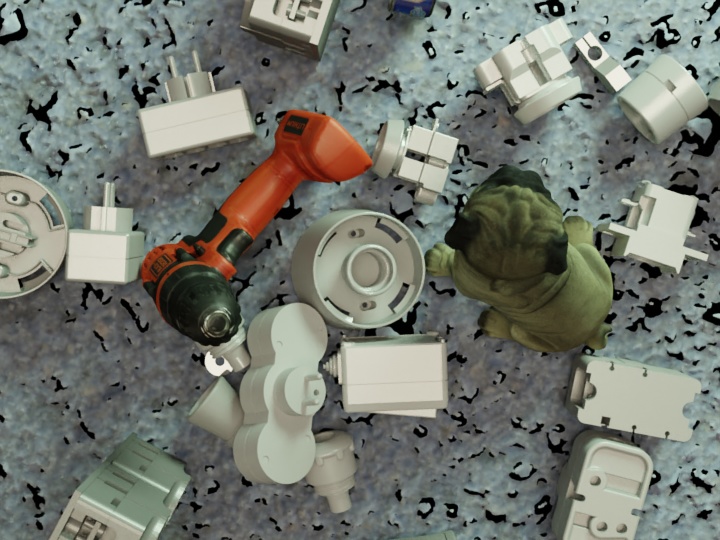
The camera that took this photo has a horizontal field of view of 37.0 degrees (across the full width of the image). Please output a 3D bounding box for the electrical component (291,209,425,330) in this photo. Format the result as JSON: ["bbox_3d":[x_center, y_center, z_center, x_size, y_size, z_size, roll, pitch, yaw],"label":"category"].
[{"bbox_3d":[0.000,0.000,0.852,0.099,0.064,0.099,0,91,-14],"label":"electrical component"}]

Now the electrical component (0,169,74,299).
[{"bbox_3d":[-0.274,-0.028,0.834,0.099,0.064,0.099,0,93,-1],"label":"electrical component"}]

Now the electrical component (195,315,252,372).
[{"bbox_3d":[-0.109,0.051,0.852,0.048,0.048,0.062,-33,100,1],"label":"electrical component"}]

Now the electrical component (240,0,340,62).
[{"bbox_3d":[-0.037,-0.244,0.813,0.062,0.089,0.150,18,93,-2],"label":"electrical component"}]

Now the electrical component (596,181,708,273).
[{"bbox_3d":[0.235,-0.034,0.853,0.081,0.042,0.063,18,91,-2],"label":"electrical component"}]

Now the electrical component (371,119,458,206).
[{"bbox_3d":[0.041,-0.090,0.846,0.055,0.048,0.066,17,93,-9],"label":"electrical component"}]

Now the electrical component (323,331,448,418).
[{"bbox_3d":[0.020,0.083,0.846,0.096,0.061,0.061,-2,93,-1],"label":"electrical component"}]

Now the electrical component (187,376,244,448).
[{"bbox_3d":[-0.099,0.121,0.857,0.065,0.044,0.044,40,92,-8],"label":"electrical component"}]

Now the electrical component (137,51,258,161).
[{"bbox_3d":[-0.130,-0.132,0.839,0.083,0.047,0.075,-13,93,0],"label":"electrical component"}]

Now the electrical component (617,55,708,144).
[{"bbox_3d":[0.236,-0.132,0.842,0.047,0.055,0.055,-41,93,5],"label":"electrical component"}]

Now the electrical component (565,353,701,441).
[{"bbox_3d":[0.214,0.099,0.852,0.089,0.055,0.050,11,93,-2],"label":"electrical component"}]

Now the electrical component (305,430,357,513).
[{"bbox_3d":[-0.023,0.162,0.859,0.048,0.048,0.062,-15,101,0],"label":"electrical component"}]

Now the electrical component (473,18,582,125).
[{"bbox_3d":[0.136,-0.150,0.838,0.078,0.058,0.057,-30,90,1],"label":"electrical component"}]

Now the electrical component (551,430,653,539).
[{"bbox_3d":[0.190,0.179,0.855,0.054,0.059,0.095,15,93,-2],"label":"electrical component"}]

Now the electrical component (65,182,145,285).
[{"bbox_3d":[-0.196,-0.030,0.834,0.047,0.065,0.076,4,93,-1],"label":"electrical component"}]

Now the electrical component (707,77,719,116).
[{"bbox_3d":[0.318,-0.128,0.822,0.099,0.099,0.064,35,98,-2],"label":"electrical component"}]

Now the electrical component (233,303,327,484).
[{"bbox_3d":[-0.052,0.093,0.819,0.052,0.074,0.138,16,73,-34],"label":"electrical component"}]

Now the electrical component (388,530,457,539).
[{"bbox_3d":[0.050,0.244,0.855,0.096,0.061,0.061,-14,93,0],"label":"electrical component"}]

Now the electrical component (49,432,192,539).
[{"bbox_3d":[-0.182,0.197,0.786,0.060,0.186,0.105,28,92,-2],"label":"electrical component"}]
